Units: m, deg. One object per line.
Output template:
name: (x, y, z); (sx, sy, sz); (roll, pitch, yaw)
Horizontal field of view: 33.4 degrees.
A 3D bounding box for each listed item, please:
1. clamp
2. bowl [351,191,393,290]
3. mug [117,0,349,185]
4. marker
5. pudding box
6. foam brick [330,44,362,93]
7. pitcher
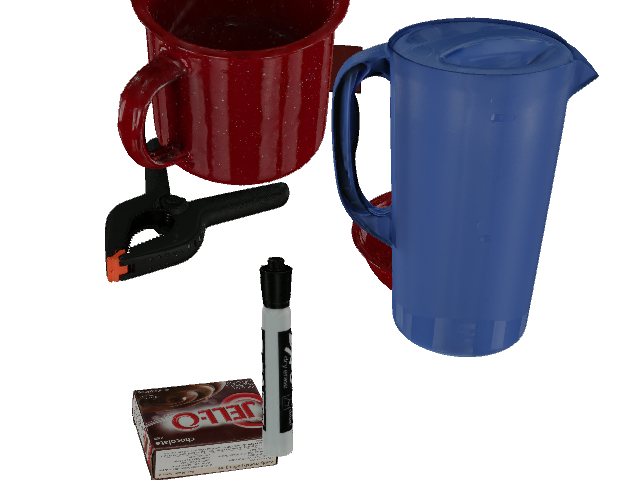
clamp: (-0.151, -0.031, 1.038); (0.165, 0.036, 0.209); (25, 41, 22)
bowl: (0.109, 0.013, 1.005); (0.162, 0.055, 0.162); (1, 35, -1)
mug: (-0.043, -0.072, 0.474); (0.093, 0.081, 0.117); (31, 53, 22)
marker: (-0.026, 0.069, 0.629); (0.020, 0.121, 0.020); (0, 15, 0)
pudding box: (-0.100, 0.162, 0.926); (0.113, 0.039, 0.090); (-6, 26, -19)
foam brick: (0.002, -0.188, 1.165); (0.078, 0.051, 0.053); (0, 11, -16)
pitcher: (0.102, -0.038, 0.806); (0.144, 0.243, 0.149); (-23, 36, -38)
